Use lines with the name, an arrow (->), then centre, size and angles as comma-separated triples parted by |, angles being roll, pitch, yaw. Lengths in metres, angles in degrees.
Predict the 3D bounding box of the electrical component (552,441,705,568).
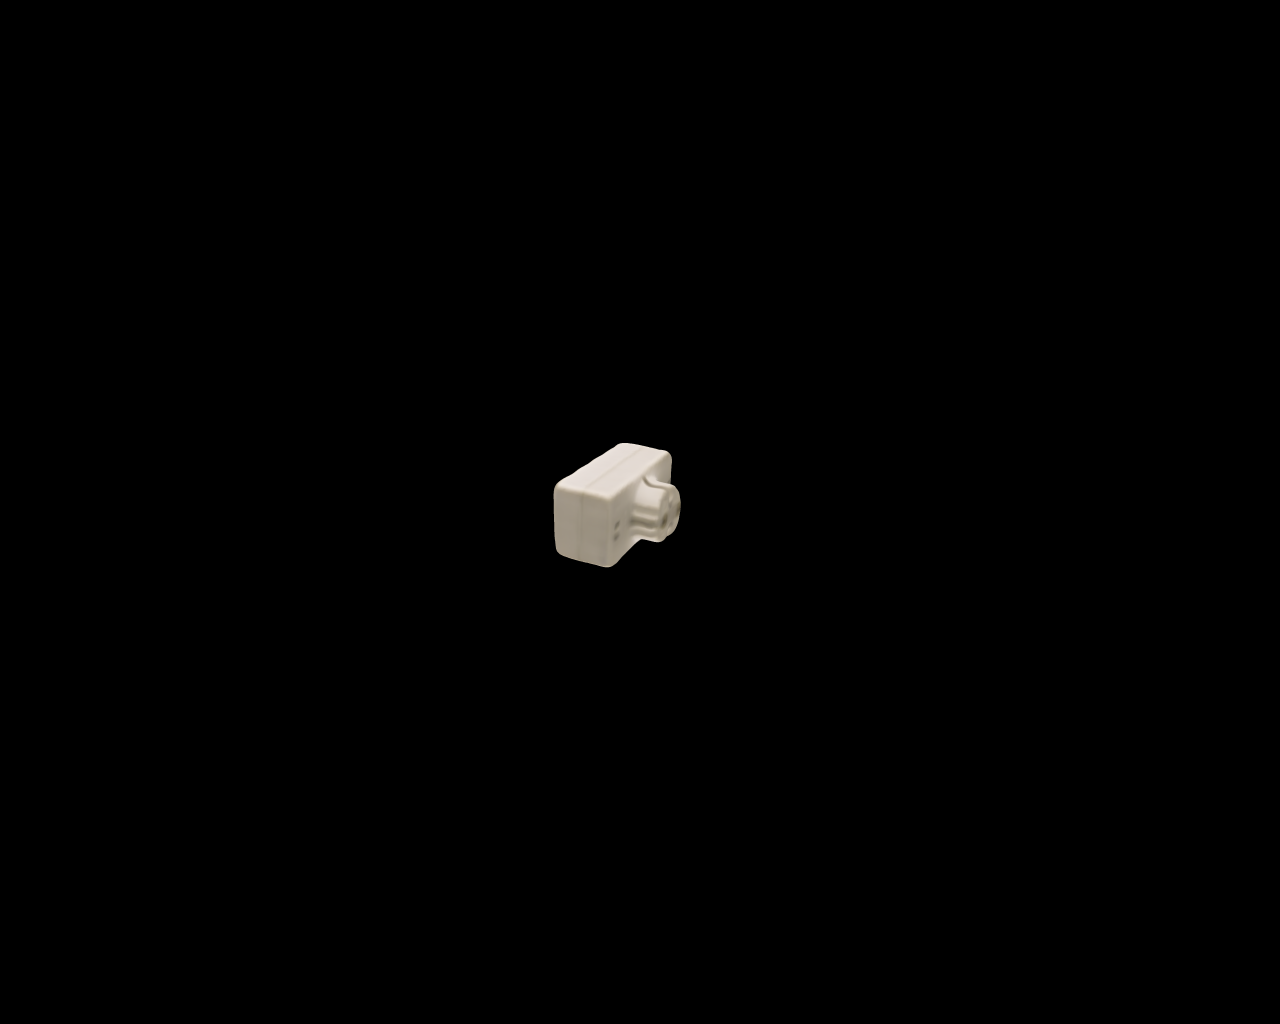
electrical component -> 0.001, -0.003, 0.650 | 0.076, 0.047, 0.083 | 12, 27, 25
